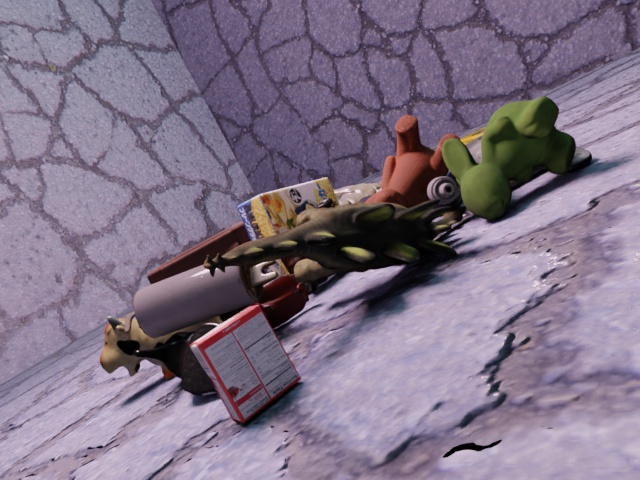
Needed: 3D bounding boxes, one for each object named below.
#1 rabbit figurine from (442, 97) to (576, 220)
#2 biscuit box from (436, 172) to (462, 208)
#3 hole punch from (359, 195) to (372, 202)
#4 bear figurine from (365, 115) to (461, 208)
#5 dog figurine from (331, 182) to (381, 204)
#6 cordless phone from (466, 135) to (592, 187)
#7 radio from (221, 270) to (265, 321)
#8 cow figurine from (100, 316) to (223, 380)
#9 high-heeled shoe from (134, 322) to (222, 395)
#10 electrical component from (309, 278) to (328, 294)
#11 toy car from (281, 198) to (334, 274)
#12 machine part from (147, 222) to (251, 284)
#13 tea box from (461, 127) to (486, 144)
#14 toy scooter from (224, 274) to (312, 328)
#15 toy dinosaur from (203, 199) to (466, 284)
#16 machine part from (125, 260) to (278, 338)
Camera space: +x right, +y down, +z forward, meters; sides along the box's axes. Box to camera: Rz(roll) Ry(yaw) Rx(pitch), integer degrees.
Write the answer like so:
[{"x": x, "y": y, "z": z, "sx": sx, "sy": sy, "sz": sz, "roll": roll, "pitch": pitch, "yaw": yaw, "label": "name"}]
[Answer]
[{"x": 0.252, "y": -0.112, "z": 0.772, "sx": 0.159, "sy": 0.121, "sz": 0.170, "roll": 23, "pitch": 74, "yaw": 46, "label": "rabbit figurine"}, {"x": 0.246, "y": -0.103, "z": 1.044, "sx": 0.059, "sy": 0.062, "sz": 0.203, "roll": -23, "pitch": 9, "yaw": 30, "label": "biscuit box"}, {"x": 0.132, "y": -0.051, "z": 1.011, "sx": 0.116, "sy": 0.092, "sz": 0.142, "roll": -22, "pitch": 5, "yaw": 16, "label": "hole punch"}, {"x": 0.133, "y": -0.090, "z": 0.892, "sx": 0.196, "sy": 0.120, "sz": 0.131, "roll": -47, "pitch": -25, "yaw": -25, "label": "bear figurine"}, {"x": 0.117, "y": -0.081, "z": 1.304, "sx": 0.191, "sy": 0.121, "sz": 0.172, "roll": -10, "pitch": 44, "yaw": 8, "label": "dog figurine"}, {"x": 0.321, "y": -0.117, "z": 0.855, "sx": 0.147, "sy": 0.088, "sz": 0.184, "roll": -28, "pitch": 26, "yaw": -8, "label": "cordless phone"}, {"x": -0.181, "y": 0.127, "z": 0.982, "sx": 0.230, "sy": 0.073, "sz": 0.131, "roll": -30, "pitch": 8, "yaw": -5, "label": "radio"}, {"x": -0.251, "y": 0.150, "z": 0.849, "sx": 0.195, "sy": 0.127, "sz": 0.085, "roll": -28, "pitch": 3, "yaw": -18, "label": "cow figurine"}, {"x": -0.127, "y": 0.154, "z": 0.706, "sx": 0.249, "sy": 0.086, "sz": 0.145, "roll": -3, "pitch": -12, "yaw": 32, "label": "high-heeled shoe"}, {"x": -0.033, "y": 0.083, "z": 0.925, "sx": 0.094, "sy": 0.021, "sz": 0.063, "roll": -30, "pitch": 7, "yaw": -12, "label": "electrical component"}, {"x": -0.002, "y": -0.003, "z": 0.925, "sx": 0.053, "sy": 0.089, "sz": 0.202, "roll": -20, "pitch": 15, "yaw": 35, "label": "toy car"}, {"x": -0.208, "y": 0.048, "z": 0.997, "sx": 0.201, "sy": 0.087, "sz": 0.201, "roll": -29, "pitch": 6, "yaw": -9, "label": "machine part"}, {"x": 0.339, "y": -0.172, "z": 1.045, "sx": 0.068, "sy": 0.098, "sz": 0.170, "roll": -28, "pitch": 5, "yaw": -6, "label": "tea box"}, {"x": -0.078, "y": 0.091, "z": 0.829, "sx": 0.135, "sy": 0.075, "sz": 0.184, "roll": -29, "pitch": 10, "yaw": -3, "label": "toy scooter"}, {"x": 0.046, "y": -0.004, "z": 0.698, "sx": 0.471, "sy": 0.105, "sz": 0.199, "roll": -13, "pitch": 1, "yaw": -34, "label": "toy dinosaur"}, {"x": -0.171, "y": 0.077, "z": 0.758, "sx": 0.243, "sy": 0.079, "sz": 0.079, "roll": -21, "pitch": 8, "yaw": 13, "label": "machine part"}]
